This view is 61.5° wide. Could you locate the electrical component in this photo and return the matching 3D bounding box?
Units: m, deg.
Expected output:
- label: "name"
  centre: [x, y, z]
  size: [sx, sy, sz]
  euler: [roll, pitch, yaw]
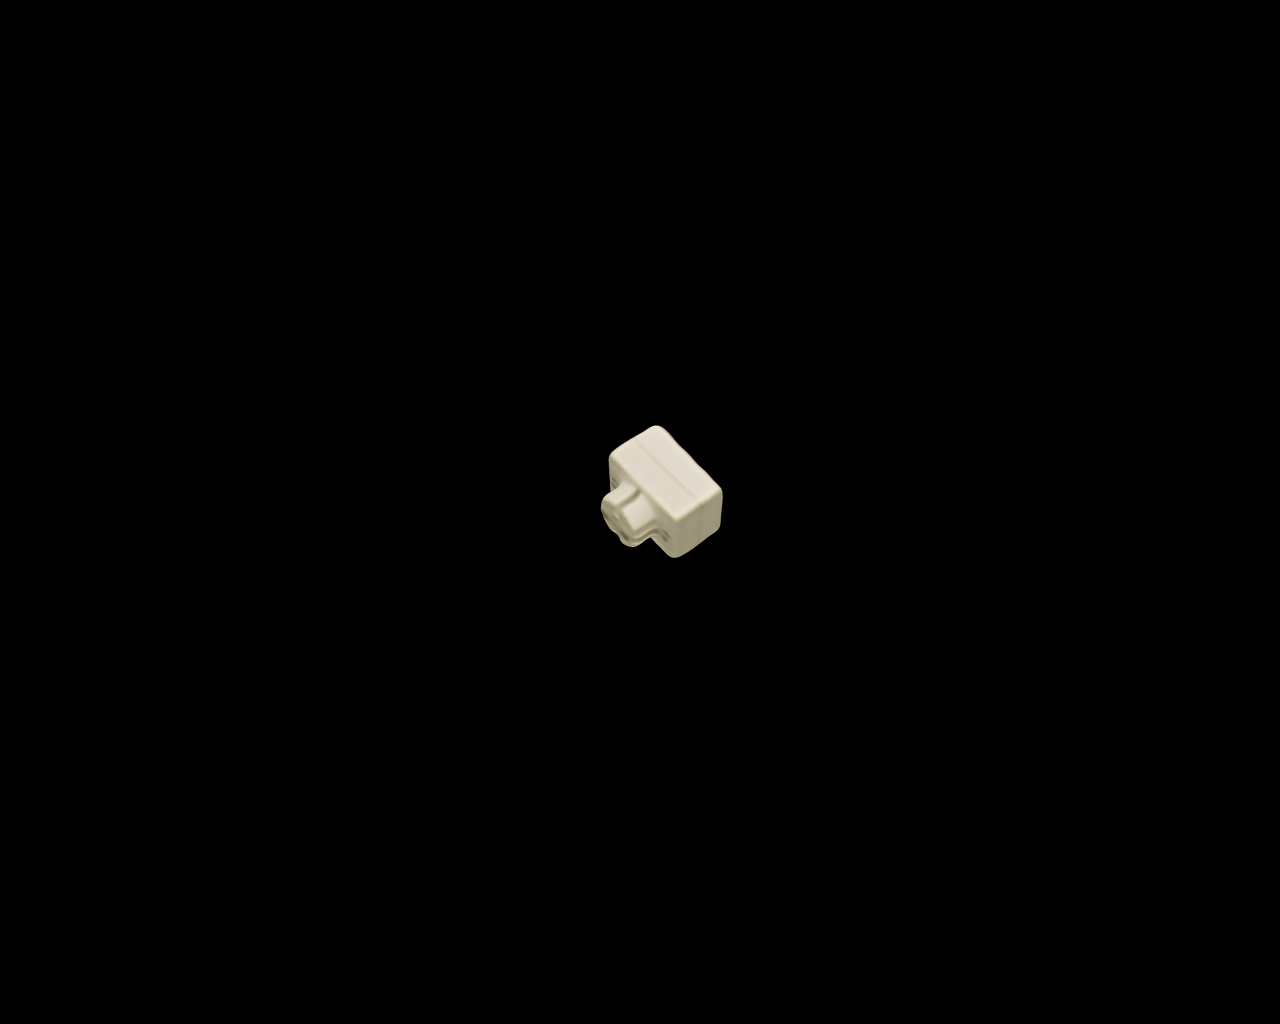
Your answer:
- label: "electrical component"
  centre: [0.001, -0.003, 0.650]
  size: [0.077, 0.066, 0.047]
  euler: [-33, -28, -20]
